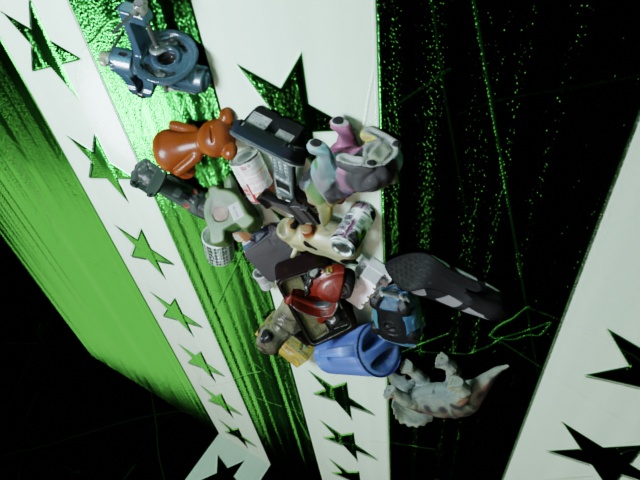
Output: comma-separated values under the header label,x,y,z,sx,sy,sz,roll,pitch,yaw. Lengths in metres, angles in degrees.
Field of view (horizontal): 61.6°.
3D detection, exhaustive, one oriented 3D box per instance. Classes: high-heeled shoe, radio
label,x,y,z,sx,sy,sz,roll,pitch,yaw
high-heeled shoe,0.252,0.092,1.065,0.145,0.086,0.249,26,178,-39
radio,-0.006,0.137,1.274,0.131,0.073,0.229,-22,124,5

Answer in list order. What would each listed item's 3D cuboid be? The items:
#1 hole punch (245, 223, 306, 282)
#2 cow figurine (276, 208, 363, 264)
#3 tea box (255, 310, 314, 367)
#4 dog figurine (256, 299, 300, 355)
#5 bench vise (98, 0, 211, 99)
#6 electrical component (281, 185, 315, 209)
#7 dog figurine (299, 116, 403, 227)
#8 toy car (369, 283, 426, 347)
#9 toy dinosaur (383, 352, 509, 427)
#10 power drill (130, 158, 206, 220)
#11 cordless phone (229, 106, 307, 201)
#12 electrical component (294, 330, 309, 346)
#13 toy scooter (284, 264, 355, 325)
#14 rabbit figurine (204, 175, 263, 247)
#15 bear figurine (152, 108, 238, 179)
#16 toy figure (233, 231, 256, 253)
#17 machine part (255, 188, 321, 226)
label,x,y,z,sx,sy,sz,roll,pitch,yaw
hole punch,-0.103,0.019,1.285,0.116,0.092,0.142,-31,111,19
cow figurine,-0.002,-0.003,1.150,0.195,0.085,0.127,17,149,17
tea box,-0.102,0.298,1.613,0.169,0.068,0.098,39,147,-2
dog figurine,-0.083,0.192,1.362,0.121,0.190,0.172,25,143,19
bench vise,-0.318,-0.352,0.986,0.224,0.129,0.240,24,162,7
electrical component,-0.041,-0.089,1.142,0.063,0.021,0.094,50,145,-16
dog figurine,0.048,-0.104,0.970,0.192,0.108,0.219,25,149,15
toy car,0.168,0.147,1.149,0.109,0.103,0.161,9,134,28
toy dinosaur,0.300,0.370,1.288,0.405,0.131,0.192,-14,133,45
power drill,-0.331,-0.112,1.280,0.232,0.086,0.207,29,-174,29
cordless phone,-0.097,-0.158,1.064,0.147,0.089,0.184,28,152,15
electrical component,-0.031,0.252,1.488,0.048,0.075,0.119,39,142,-1
toy scooter,-0.004,0.116,1.169,0.135,0.075,0.183,13,133,-5
rabbit figurine,-0.200,-0.060,1.227,0.159,0.121,0.170,55,-172,11
bear figurine,-0.251,-0.205,1.144,0.196,0.132,0.120,-11,90,15
toy figure,-0.176,0.005,1.350,0.064,0.058,0.154,-21,115,33
machine part,-0.064,-0.067,1.085,0.139,0.039,0.084,23,173,32
